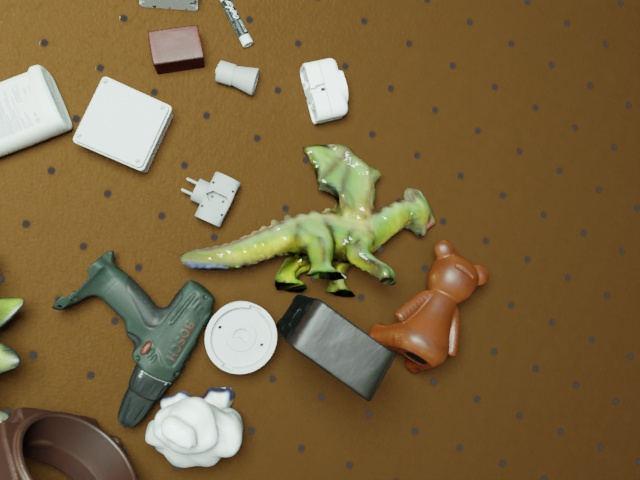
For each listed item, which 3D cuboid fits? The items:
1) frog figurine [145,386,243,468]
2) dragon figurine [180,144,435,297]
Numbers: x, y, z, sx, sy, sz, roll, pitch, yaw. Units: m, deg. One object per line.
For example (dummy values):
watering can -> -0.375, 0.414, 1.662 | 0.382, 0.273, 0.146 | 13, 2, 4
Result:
frog figurine -> -0.178, 0.279, 0.738 | 0.137, 0.159, 0.123 | 16, 88, -11
dragon figurine -> 0.003, -0.042, 0.833 | 0.410, 0.120, 0.247 | 10, 70, -12
